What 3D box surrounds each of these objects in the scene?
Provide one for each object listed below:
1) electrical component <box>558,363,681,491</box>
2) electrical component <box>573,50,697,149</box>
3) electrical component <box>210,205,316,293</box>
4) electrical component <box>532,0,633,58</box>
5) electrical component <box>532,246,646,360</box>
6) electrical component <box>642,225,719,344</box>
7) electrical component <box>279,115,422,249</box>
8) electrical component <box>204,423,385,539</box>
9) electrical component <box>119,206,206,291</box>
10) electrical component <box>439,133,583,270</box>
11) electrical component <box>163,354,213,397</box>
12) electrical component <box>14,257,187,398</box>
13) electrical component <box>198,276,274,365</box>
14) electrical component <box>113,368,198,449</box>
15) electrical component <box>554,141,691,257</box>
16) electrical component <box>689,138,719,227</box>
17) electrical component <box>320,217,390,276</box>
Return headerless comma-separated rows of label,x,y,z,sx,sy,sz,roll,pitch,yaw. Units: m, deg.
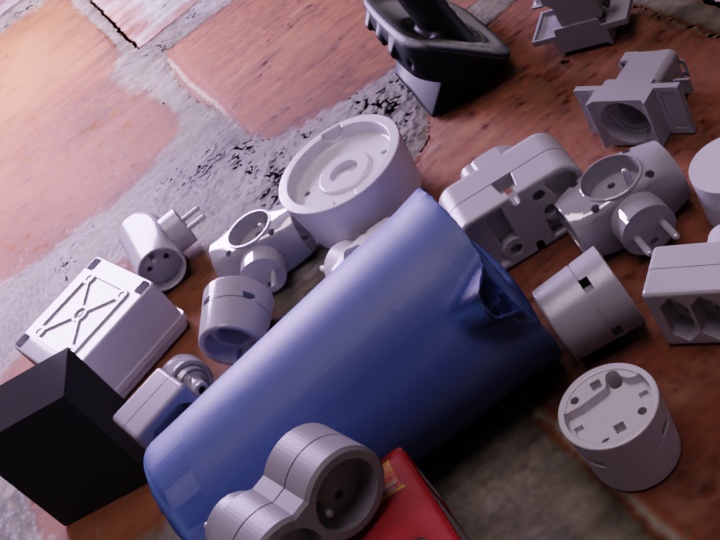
electrical component,0.141,0.086,0.579,0.055,0.047,0.055,-22,38,19
electrical component,0.200,-0.122,0.765,0.081,0.042,0.063,6,51,42
electrical component,-0.078,-0.008,0.865,0.077,0.044,0.079,-26,38,15
electrical component,0.175,-0.213,0.865,0.081,0.063,0.042,-9,46,33
electrical component,0.137,0.021,0.649,0.047,0.055,0.055,-34,36,10
electrical component,0.215,-0.002,0.615,0.083,0.047,0.075,-5,46,36
electrical component,-0.003,-0.064,0.851,0.108,0.060,0.108,-22,39,19
electrical component,-0.055,0.138,0.556,0.074,0.052,0.138,18,63,50
electrical component,-0.172,-0.028,0.965,0.079,0.044,0.077,-38,36,-2
electrical component,0.107,-0.048,0.749,0.095,0.053,0.059,-32,37,7
electrical component,-0.126,0.084,0.804,0.035,0.035,0.061,-47,22,-13
electrical component,-0.218,0.054,0.903,0.109,0.056,0.108,19,63,49
electrical component,-0.095,0.040,0.820,0.055,0.055,0.047,-19,44,23
electrical component,-0.132,0.108,0.749,0.047,0.083,0.076,-48,38,-15
electrical component,0.175,-0.036,0.687,0.077,0.044,0.079,-33,37,5
electrical component,0.256,-0.059,0.621,0.138,0.073,0.052,9,56,45
electrical component,0.000,0.000,0.793,0.077,0.043,0.079,-50,37,-16
